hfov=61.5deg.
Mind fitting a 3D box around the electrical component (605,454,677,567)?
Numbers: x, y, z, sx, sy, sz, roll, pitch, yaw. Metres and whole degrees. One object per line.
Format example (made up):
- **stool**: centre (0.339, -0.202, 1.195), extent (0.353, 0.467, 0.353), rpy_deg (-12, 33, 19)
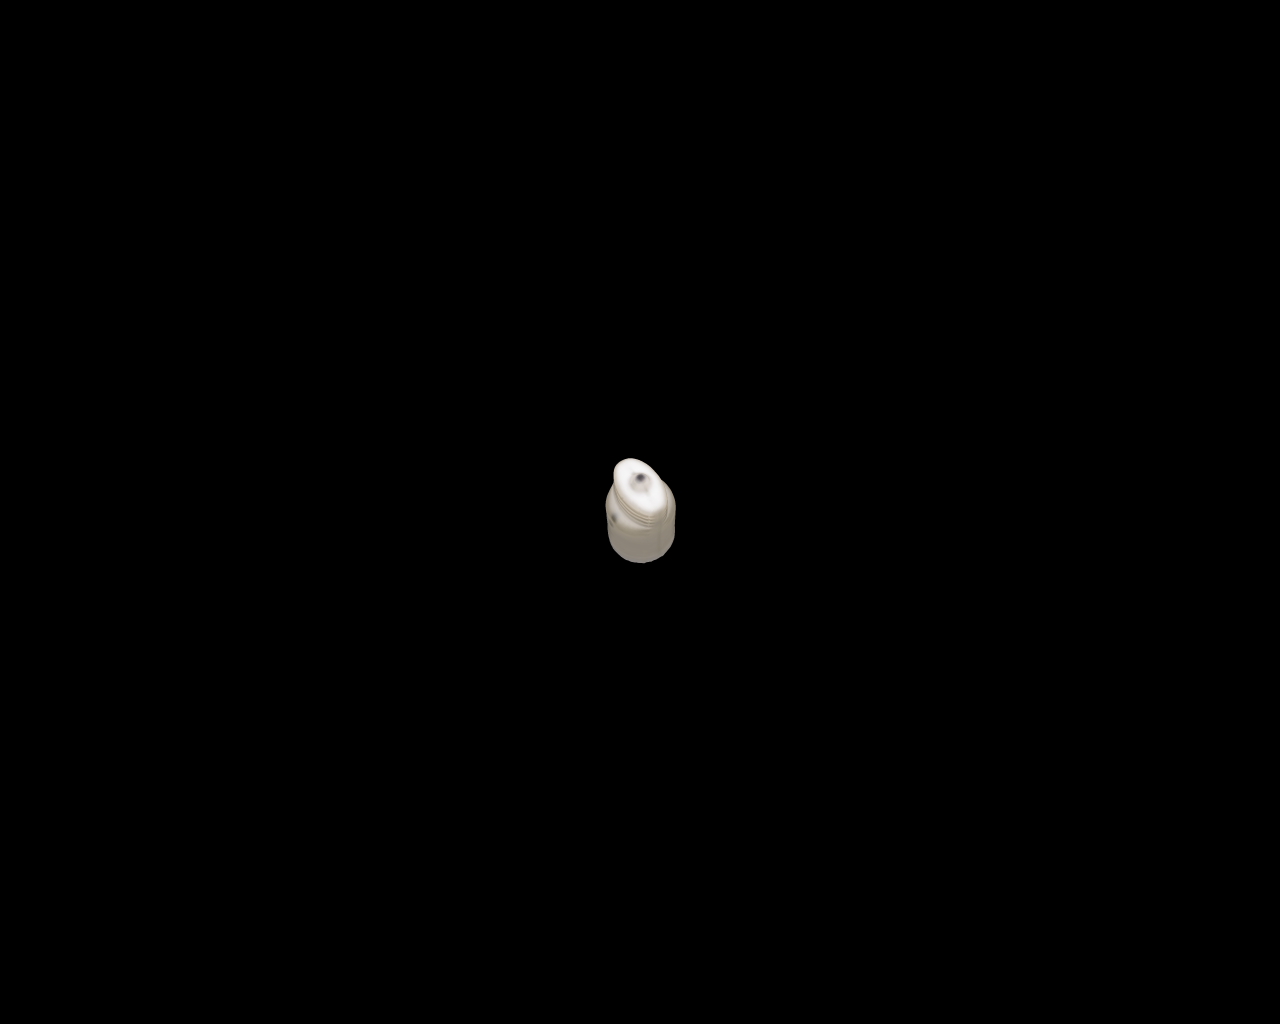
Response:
- **electrical component**: centre (0.001, -0.003, 0.650), extent (0.043, 0.043, 0.080), rpy_deg (0, -27, 0)
